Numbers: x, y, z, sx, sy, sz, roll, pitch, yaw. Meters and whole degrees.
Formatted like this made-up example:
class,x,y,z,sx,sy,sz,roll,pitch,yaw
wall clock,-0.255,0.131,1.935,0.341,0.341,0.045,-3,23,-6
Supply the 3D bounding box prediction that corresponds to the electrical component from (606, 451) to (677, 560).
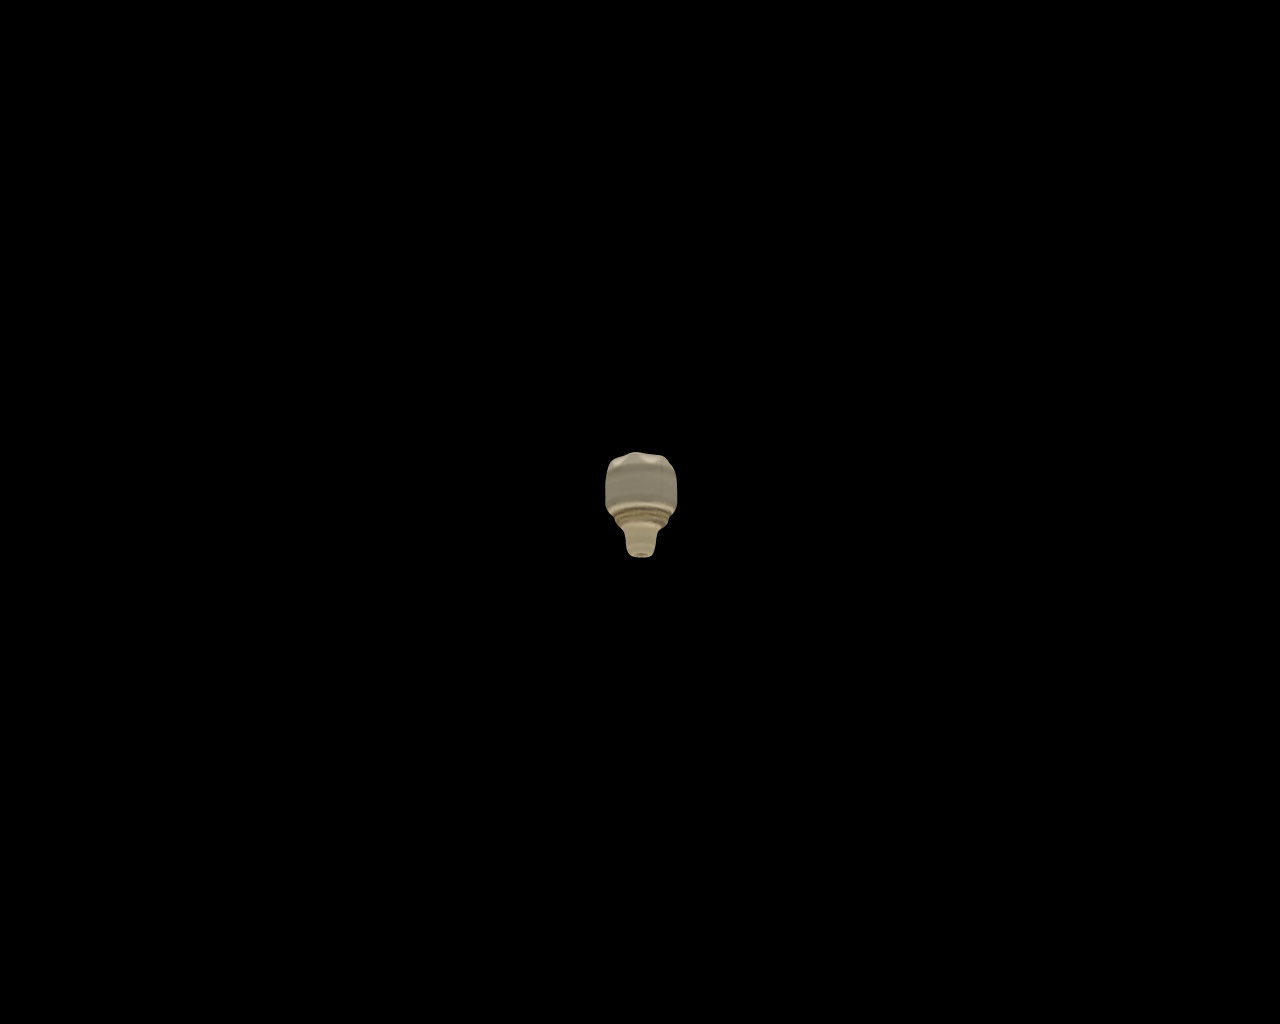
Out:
class,x,y,z,sx,sy,sz,roll,pitch,yaw
electrical component,0.001,-0.003,0.650,0.043,0.062,0.043,0,-17,0
